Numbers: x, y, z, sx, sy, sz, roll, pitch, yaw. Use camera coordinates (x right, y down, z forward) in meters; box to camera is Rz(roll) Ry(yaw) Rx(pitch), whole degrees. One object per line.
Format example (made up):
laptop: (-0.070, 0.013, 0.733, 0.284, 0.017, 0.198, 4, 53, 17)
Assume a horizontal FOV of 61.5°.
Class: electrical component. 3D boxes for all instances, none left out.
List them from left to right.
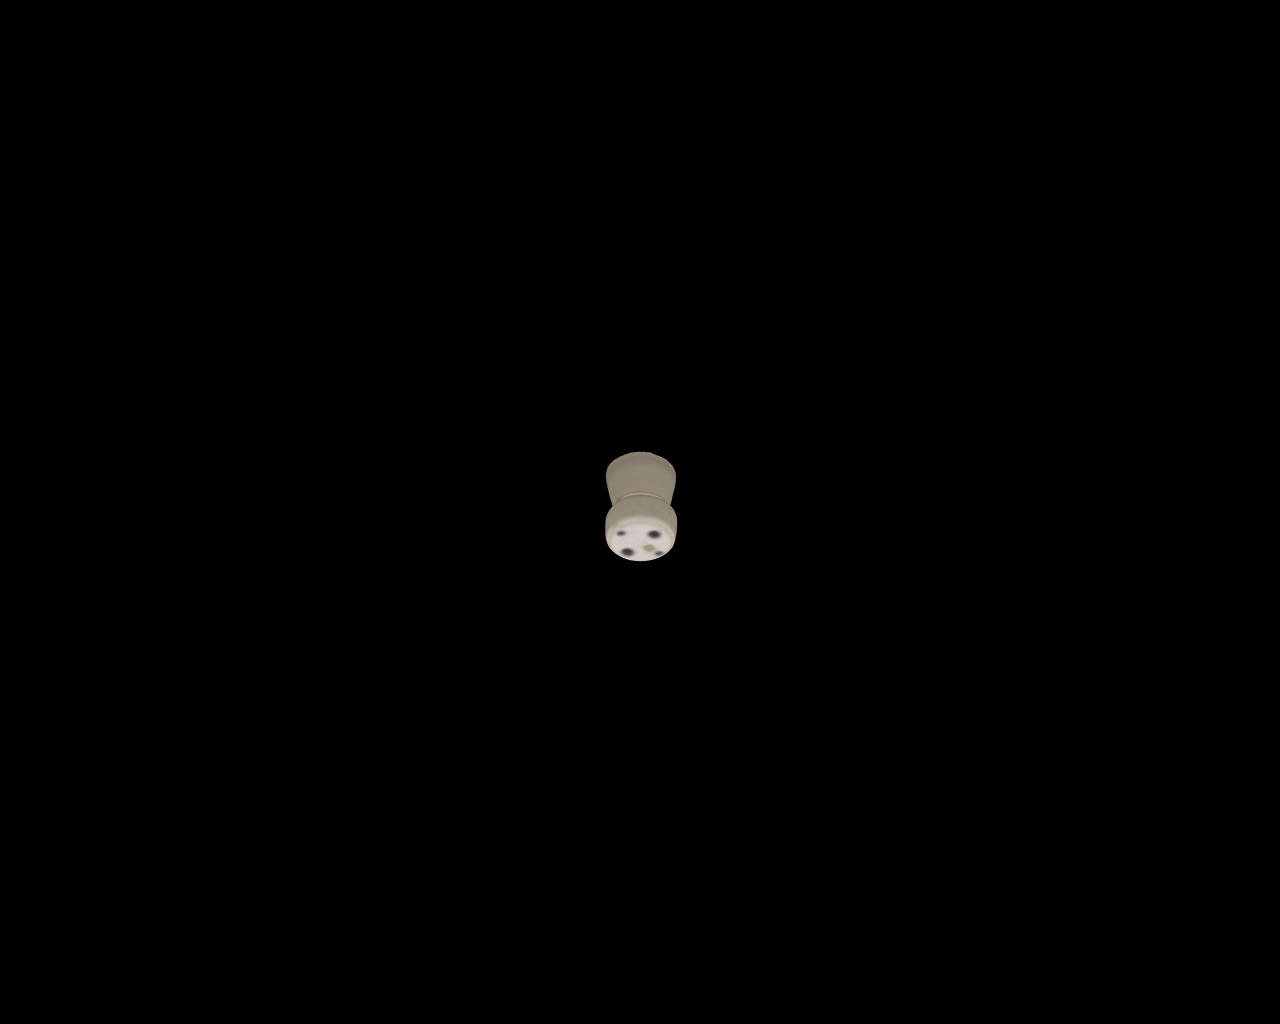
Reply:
electrical component: (0.001, -0.003, 0.650, 0.045, 0.055, 0.044, 0, -40, 0)
